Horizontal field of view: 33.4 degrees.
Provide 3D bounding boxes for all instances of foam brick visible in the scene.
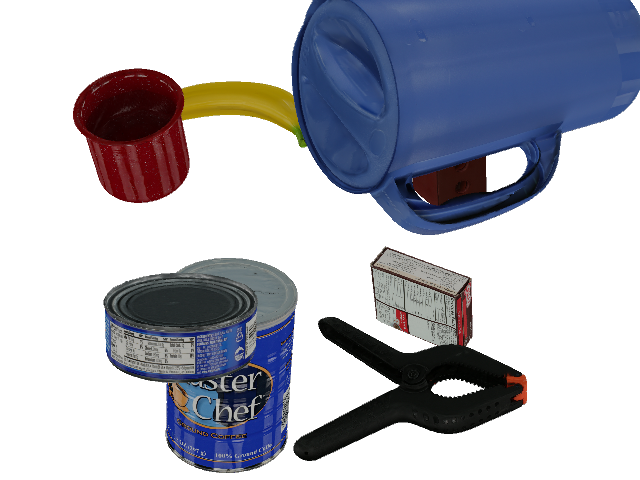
[{"bbox_3d":[0.115,-0.077,0.963,0.053,0.078,0.051,-17,32,-17],"label":"foam brick"}]

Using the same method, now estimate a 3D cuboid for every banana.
[{"bbox_3d":[-0.097,-0.147,1.169,0.198,0.037,0.069,9,45,18],"label":"banana"}]

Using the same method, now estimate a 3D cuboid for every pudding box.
[{"bbox_3d":[0.113,0.066,1.183,0.114,0.090,0.039,19,46,29],"label":"pudding box"}]

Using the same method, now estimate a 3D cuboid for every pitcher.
[{"bbox_3d":[0.114,-0.110,0.757,0.242,0.149,0.145,-14,32,-28],"label":"pitcher"}]

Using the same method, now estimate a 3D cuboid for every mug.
[{"bbox_3d":[-0.162,-0.095,0.923,0.093,0.117,0.081,-18,-38,-11],"label":"mug"}]

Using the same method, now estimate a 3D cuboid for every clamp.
[{"bbox_3d":[0.079,0.141,0.970,0.210,0.036,0.164,4,44,17],"label":"clamp"}]

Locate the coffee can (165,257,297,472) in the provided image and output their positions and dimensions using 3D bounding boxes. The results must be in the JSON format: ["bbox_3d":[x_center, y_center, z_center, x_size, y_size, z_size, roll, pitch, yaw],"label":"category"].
[{"bbox_3d":[-0.073,0.099,0.857,0.103,0.140,0.103,3,29,-2],"label":"coffee can"}]

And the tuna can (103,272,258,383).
[{"bbox_3d":[-0.078,0.048,0.600,0.086,0.034,0.086,2,18,-1],"label":"tuna can"}]
